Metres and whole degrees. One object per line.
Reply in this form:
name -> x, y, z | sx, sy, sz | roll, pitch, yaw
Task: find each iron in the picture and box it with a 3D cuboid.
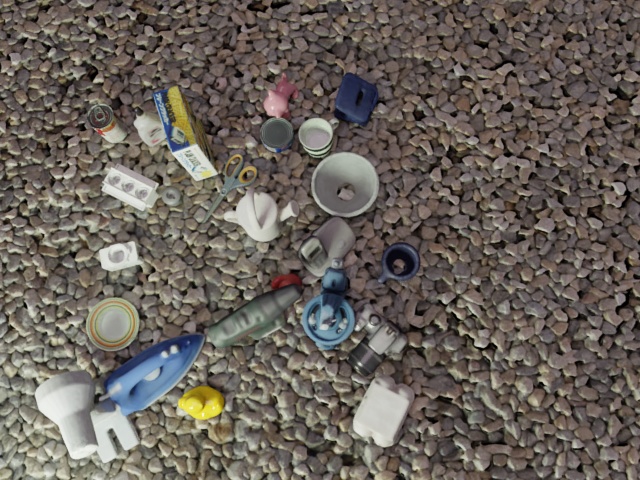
iron -> -0.387, 0.296, 1.327 | 0.258, 0.141, 0.118 | -37, 79, -5

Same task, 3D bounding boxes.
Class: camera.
camera -> 0.117, 0.239, 1.338 | 0.143, 0.101, 0.137 | 40, 83, 9

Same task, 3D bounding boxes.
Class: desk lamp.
desk lamp -> -0.516, 0.397, 1.276 | 0.118, 0.213, 0.203 | -31, 79, -4

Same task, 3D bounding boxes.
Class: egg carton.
egg carton -> 0.146, 0.393, 1.322 | 0.107, 0.069, 0.150 | 25, 81, 7

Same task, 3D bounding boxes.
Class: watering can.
watering can -> -0.140, -0.067, 1.362 | 0.173, 0.194, 0.101 | -26, 79, -3

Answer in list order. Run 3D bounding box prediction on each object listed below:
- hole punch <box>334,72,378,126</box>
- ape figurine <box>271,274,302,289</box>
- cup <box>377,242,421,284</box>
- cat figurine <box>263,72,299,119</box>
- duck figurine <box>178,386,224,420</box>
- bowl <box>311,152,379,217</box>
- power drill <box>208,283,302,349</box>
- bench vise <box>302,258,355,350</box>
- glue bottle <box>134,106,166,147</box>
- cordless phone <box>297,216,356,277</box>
hole punch -> 0.094, -0.361, 1.463 | 0.101, 0.091, 0.109 | 18, 80, 6
ape figurine -> -0.079, 0.114, 1.376 | 0.076, 0.092, 0.078 | -36, 79, -4
cup -> 0.181, 0.067, 1.372 | 0.118, 0.095, 0.091 | -43, 80, -6
cat figurine -> -0.104, -0.363, 1.458 | 0.067, 0.118, 0.128 | 16, 80, 6
duck figurine -> -0.279, 0.381, 1.334 | 0.104, 0.086, 0.077 | 4, 79, 3
bowl -> 0.063, -0.130, 1.427 | 0.167, 0.075, 0.167 | 0, 79, 2
power drill -> -0.136, 0.173, 1.307 | 0.229, 0.208, 0.075 | -30, 79, -3
bench vise -> 0.013, 0.143, 1.301 | 0.121, 0.220, 0.207 | -9, 78, 1
glue bottle -> -0.429, -0.292, 1.429 | 0.078, 0.173, 0.037 | -41, 80, -5
cordless phone -> 0.012, 0.005, 1.346 | 0.094, 0.185, 0.148 | 41, 83, 10
